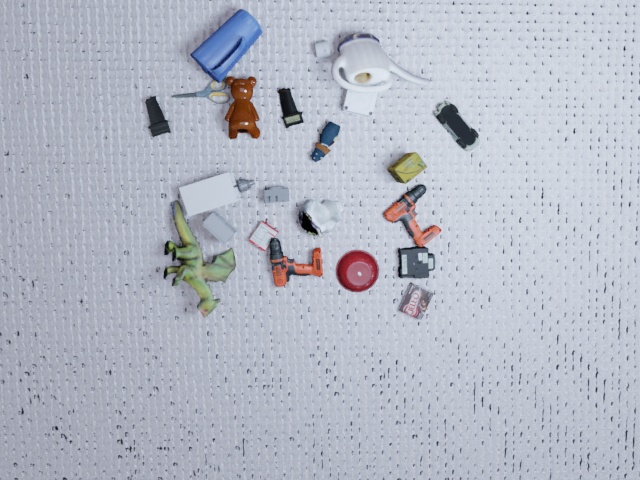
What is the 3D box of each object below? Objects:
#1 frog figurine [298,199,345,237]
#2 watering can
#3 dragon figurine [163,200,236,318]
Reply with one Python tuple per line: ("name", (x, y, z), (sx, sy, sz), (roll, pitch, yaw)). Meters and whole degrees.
("frog figurine", (0.006, -0.093, 1.842), (0.137, 0.120, 0.162), (46, 57, 2))
("watering can", (0.195, -0.600, 1.767), (0.348, 0.102, 0.228), (-7, 69, -17))
("dragon figurine", (-0.417, 0.064, 1.822), (0.242, 0.121, 0.416), (9, 70, -29))
